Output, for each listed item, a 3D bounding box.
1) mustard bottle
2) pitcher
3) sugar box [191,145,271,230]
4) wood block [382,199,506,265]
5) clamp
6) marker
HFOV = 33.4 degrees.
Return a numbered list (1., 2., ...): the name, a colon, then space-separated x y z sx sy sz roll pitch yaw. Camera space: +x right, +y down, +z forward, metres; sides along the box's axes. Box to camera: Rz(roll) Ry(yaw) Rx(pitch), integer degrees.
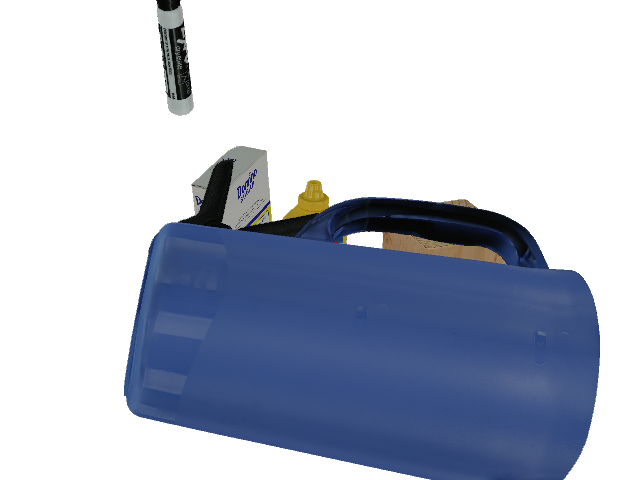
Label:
1. mustard bottle: -0.012 0.011 1.437 0.096 0.192 0.058 -5 26 -18
2. pitcher: 0.021 0.053 0.599 0.242 0.145 0.149 11 14 -6
3. sugar box: -0.090 -0.004 1.141 0.048 0.176 0.093 12 36 24
4. wood block: 0.114 0.075 1.030 0.090 0.206 0.091 -9 27 -20
5. clamp: -0.092 -0.006 0.900 0.171 0.039 0.120 -31 50 -33
6. marker: -0.102 -0.138 0.741 0.020 0.020 0.121 0 -41 0
